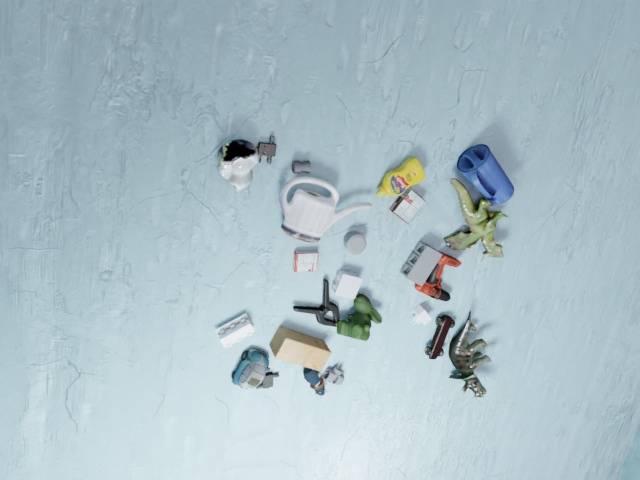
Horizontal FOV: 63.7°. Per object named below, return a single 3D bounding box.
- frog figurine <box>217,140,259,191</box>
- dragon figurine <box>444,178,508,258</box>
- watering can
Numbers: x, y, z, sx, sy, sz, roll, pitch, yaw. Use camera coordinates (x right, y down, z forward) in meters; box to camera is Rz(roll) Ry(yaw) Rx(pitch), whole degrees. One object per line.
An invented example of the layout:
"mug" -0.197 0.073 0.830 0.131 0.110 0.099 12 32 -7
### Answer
"frog figurine" -0.256 -0.239 1.640 0.138 0.124 0.156 -35 155 -14
"dragon figurine" 0.593 -0.057 2.033 0.407 0.124 0.240 31 104 -19
"watering can" 0.005 -0.089 1.778 0.346 0.105 0.222 18 103 -26
